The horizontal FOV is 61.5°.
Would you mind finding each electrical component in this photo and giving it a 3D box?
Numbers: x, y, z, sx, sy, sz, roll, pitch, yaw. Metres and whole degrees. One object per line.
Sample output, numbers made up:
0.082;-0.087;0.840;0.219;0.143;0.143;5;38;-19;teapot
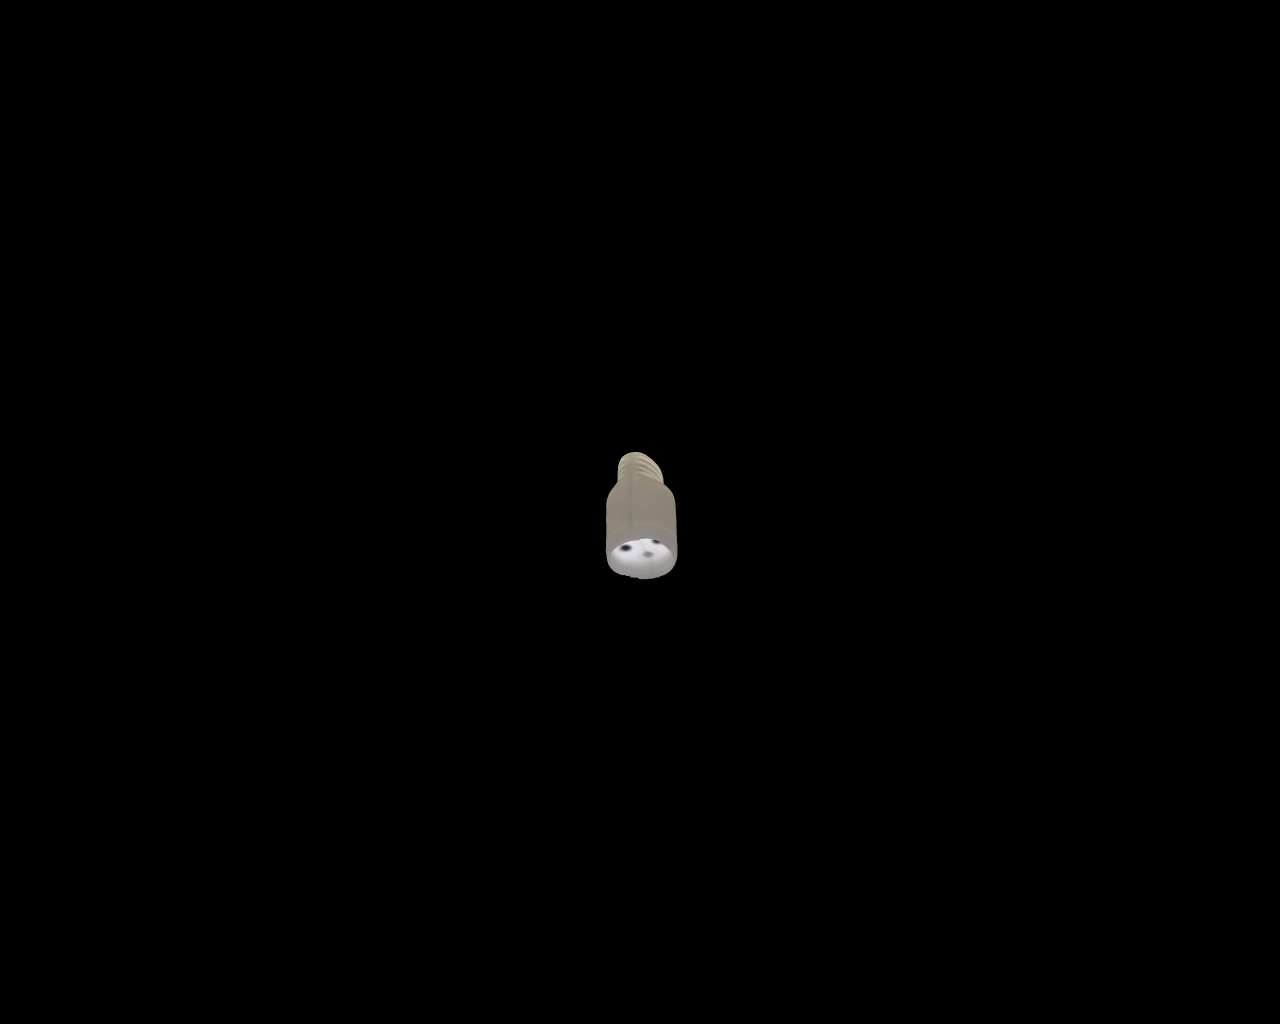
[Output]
0.001;-0.003;0.650;0.043;0.081;0.043;0;-38;0;electrical component
